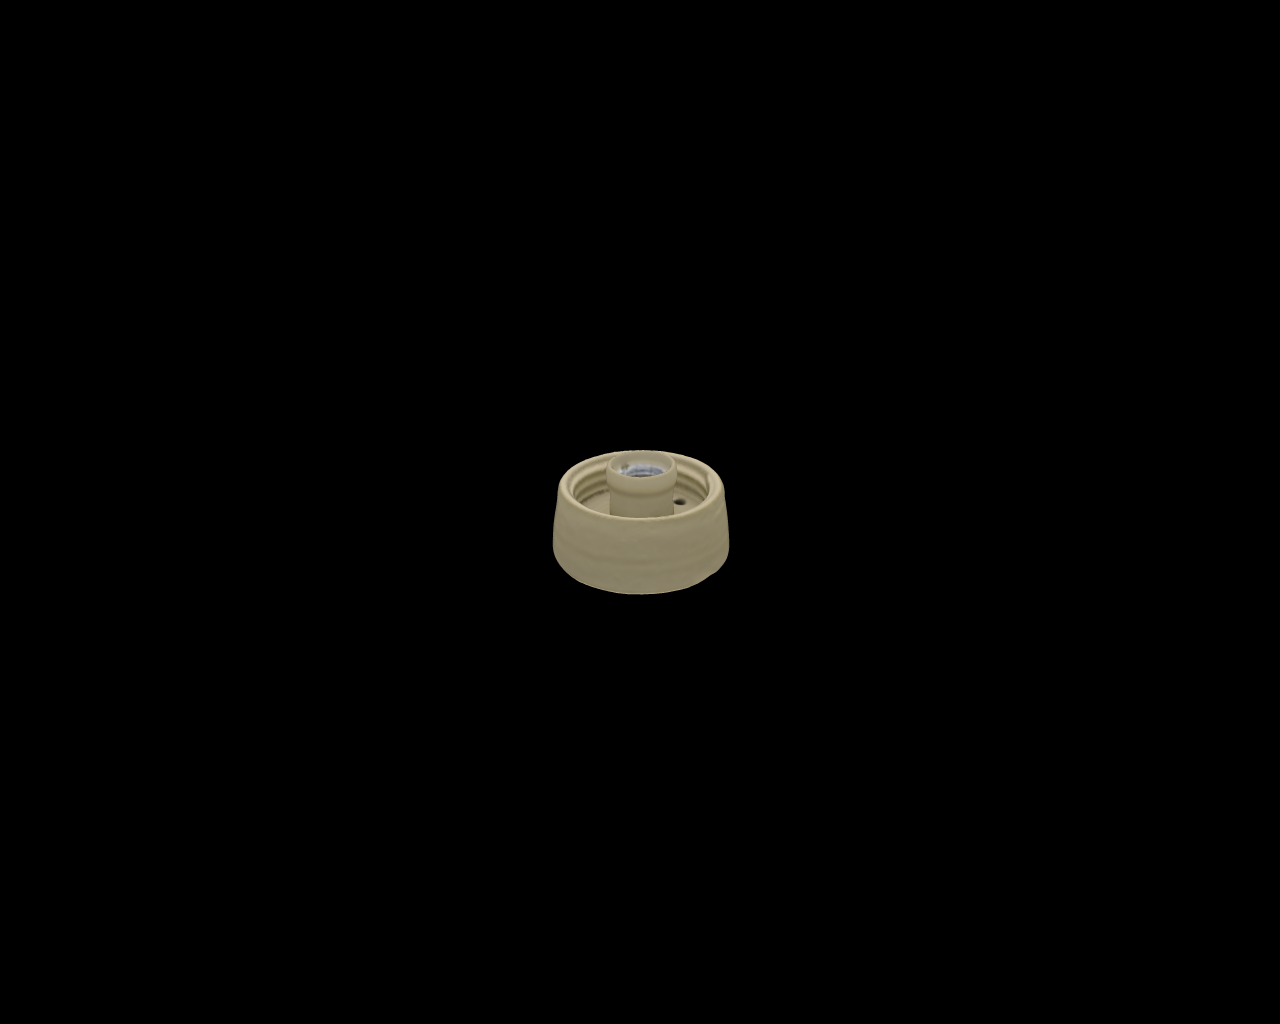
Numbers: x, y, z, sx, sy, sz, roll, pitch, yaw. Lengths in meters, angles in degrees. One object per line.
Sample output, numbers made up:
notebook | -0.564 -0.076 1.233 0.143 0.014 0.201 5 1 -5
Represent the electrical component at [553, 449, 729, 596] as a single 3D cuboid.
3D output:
electrical component | 0.001 -0.003 0.650 0.108 0.060 0.108 0 26 0
